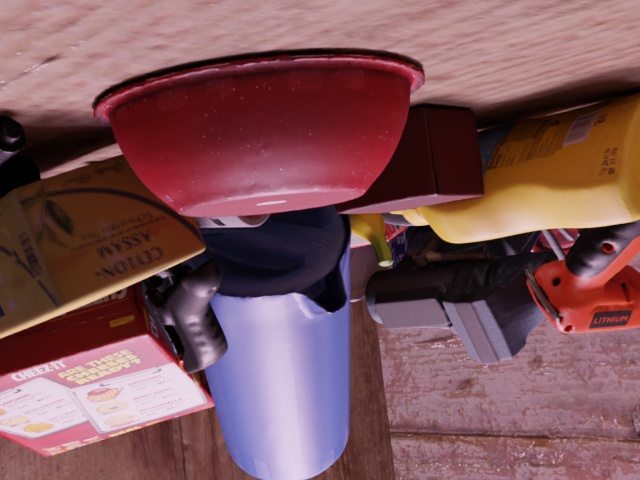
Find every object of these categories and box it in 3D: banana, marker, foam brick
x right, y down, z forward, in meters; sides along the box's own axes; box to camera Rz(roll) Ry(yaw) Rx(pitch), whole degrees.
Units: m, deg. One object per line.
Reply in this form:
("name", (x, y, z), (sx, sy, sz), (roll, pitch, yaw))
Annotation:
("banana", (-0.002, -0.017, 0.865), (0.037, 0.069, 0.198), (7, 178, -27))
("marker", (-0.180, -0.032, 0.537), (0.020, 0.020, 0.121), (-3, 164, -42))
("foam brick", (0.051, -0.046, 0.638), (0.078, 0.053, 0.051), (-9, 176, 43))

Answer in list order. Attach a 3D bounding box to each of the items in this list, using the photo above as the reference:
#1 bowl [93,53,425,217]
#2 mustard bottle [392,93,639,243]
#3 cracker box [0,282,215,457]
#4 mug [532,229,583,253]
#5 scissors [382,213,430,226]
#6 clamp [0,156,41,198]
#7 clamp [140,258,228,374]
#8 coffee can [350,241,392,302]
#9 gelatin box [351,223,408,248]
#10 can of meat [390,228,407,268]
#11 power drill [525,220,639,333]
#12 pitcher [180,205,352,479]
("bowl", (-0.026, -0.044, 0.519), (0.162, 0.055, 0.162), (-6, 177, -1))
("mustard bottle", (0.120, -0.039, 0.672), (0.192, 0.058, 0.096), (-9, -146, 40))
("cracker box", (-0.187, 0.099, 0.847), (0.164, 0.072, 0.213), (-17, 156, 2))
("mug", (0.230, -0.013, 1.099), (0.081, 0.093, 0.117), (-11, -153, -15))
("scissors", (0.040, -0.028, 0.865), (0.202, 0.016, 0.096), (3, -168, 33))
("clamp", (-0.274, -0.014, 0.662), (0.164, 0.036, 0.210), (-4, 171, -26))
("clamp", (-0.089, 0.038, 0.691), (0.039, 0.171, 0.120), (-32, -133, -14))
("coffee can", (-0.010, 0.014, 1.047), (0.102, 0.103, 0.141), (-5, 176, -30))
("gelatin box", (0.055, -0.023, 0.952), (0.073, 0.030, 0.089), (-35, -169, -30))
("can of meat", (0.079, -0.003, 1.083), (0.057, 0.084, 0.102), (-7, 176, 5))
("power drill", (0.247, -0.015, 0.763), (0.184, 0.057, 0.188), (1, 134, -30))
("pitcher", (-0.043, 0.074, 0.848), (0.145, 0.149, 0.243), (-2, 132, 3))
